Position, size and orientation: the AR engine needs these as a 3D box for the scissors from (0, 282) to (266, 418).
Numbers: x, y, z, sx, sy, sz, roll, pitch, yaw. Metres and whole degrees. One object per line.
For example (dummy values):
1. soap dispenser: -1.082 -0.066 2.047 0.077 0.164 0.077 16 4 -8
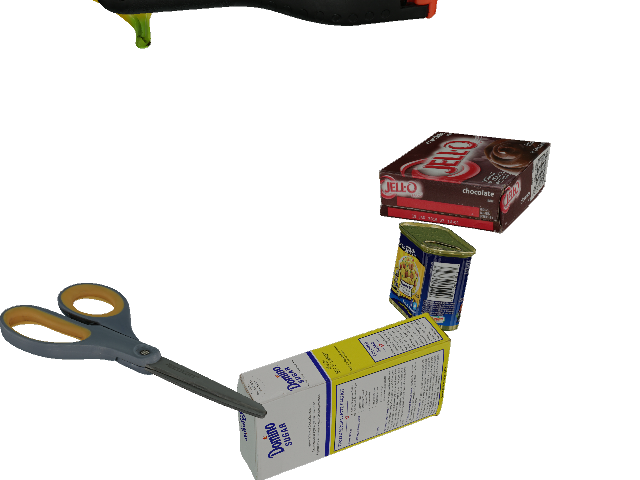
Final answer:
1. scissors: -0.116 0.068 0.716 0.202 0.016 0.096 12 28 13

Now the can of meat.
1. can of meat: 0.111 0.036 1.079 0.057 0.084 0.102 5 15 -16

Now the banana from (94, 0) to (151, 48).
1. banana: -0.202 -0.196 0.803 0.198 0.069 0.037 16 -37 19

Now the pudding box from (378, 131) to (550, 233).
1. pudding box: 0.104 -0.044 0.757 0.090 0.039 0.113 10 22 25

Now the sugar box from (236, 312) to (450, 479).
1. sugar box: 0.019 0.128 0.881 0.176 0.093 0.048 -14 40 -19

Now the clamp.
1. clamp: -0.028 -0.136 0.548 0.171 0.039 0.120 12 42 15
